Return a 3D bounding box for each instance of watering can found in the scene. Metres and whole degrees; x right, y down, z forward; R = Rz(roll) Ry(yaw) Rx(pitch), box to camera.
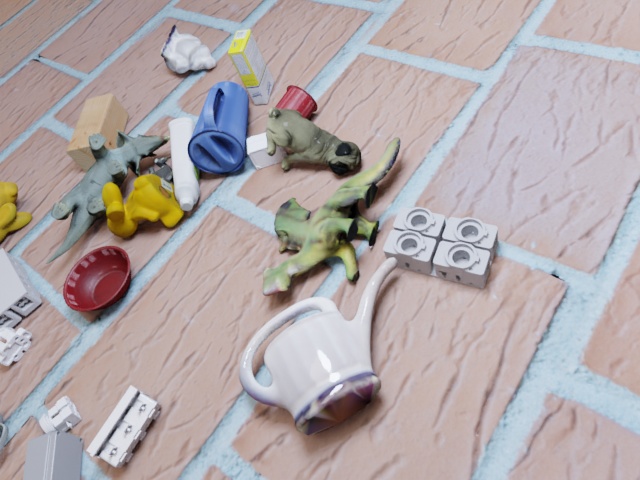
[{"bbox_3d":[0.028,0.180,0.876,0.348,0.102,0.229,-31,53,-5],"label":"watering can"}]

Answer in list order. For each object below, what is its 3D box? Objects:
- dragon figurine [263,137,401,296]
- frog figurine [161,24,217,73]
[{"bbox_3d":[0.003,-0.053,1.058,0.243,0.120,0.418,7,57,32],"label":"dragon figurine"},{"bbox_3d":[-0.389,-0.557,1.560,0.159,0.120,0.141,22,50,-9],"label":"frog figurine"}]
